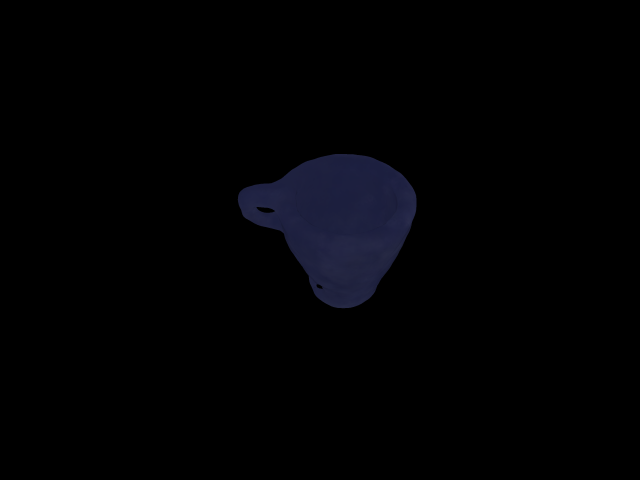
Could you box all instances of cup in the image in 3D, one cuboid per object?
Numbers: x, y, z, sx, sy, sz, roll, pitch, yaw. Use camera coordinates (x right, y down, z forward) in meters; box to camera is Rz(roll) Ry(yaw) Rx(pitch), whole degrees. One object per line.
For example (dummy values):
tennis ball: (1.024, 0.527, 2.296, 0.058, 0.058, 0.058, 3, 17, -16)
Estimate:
cup: (0.004, 0.001, 0.400, 0.117, 0.095, 0.091, 4, 46, 4)
